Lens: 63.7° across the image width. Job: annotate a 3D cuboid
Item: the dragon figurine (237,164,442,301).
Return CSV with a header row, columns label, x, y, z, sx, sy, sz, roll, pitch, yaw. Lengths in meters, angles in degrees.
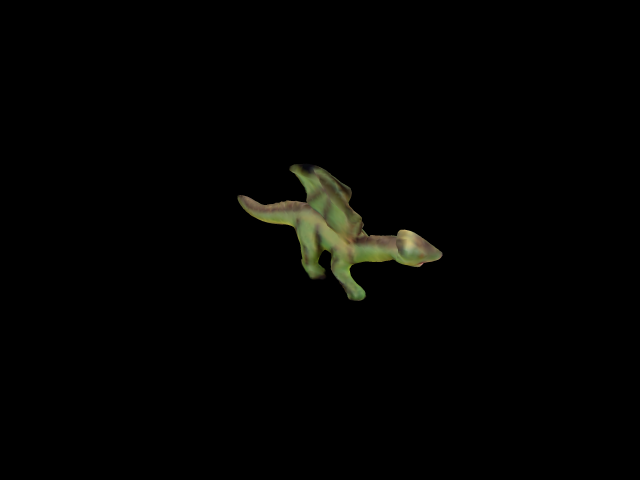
label,x,y,z,sx,sy,sz,roll,pitch,yaw
dragon figurine,0.003,-0.043,0.850,0.413,0.124,0.237,28,-32,19
